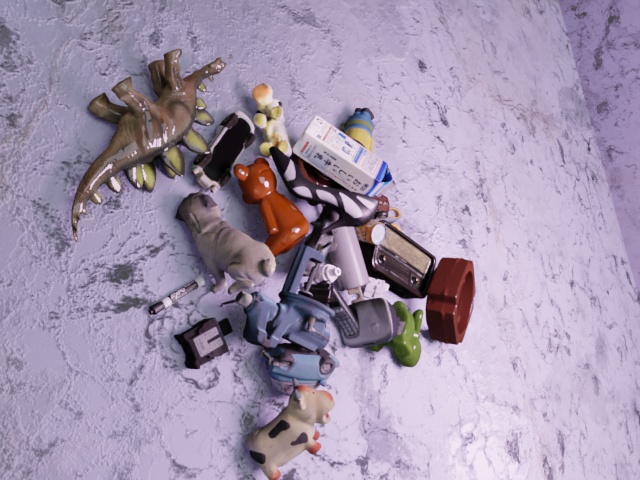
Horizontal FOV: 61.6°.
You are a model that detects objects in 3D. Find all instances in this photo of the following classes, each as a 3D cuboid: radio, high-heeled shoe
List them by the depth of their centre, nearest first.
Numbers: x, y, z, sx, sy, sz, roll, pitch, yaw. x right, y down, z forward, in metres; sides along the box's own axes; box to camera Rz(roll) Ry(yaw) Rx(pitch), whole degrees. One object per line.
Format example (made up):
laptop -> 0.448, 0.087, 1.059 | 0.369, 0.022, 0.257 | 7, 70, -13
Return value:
high-heeled shoe -> 0.009, -0.124, 1.128 | 0.145, 0.086, 0.248 | -33, 86, -5
radio -> 0.195, 0.057, 1.383 | 0.229, 0.073, 0.131 | 32, 65, -31

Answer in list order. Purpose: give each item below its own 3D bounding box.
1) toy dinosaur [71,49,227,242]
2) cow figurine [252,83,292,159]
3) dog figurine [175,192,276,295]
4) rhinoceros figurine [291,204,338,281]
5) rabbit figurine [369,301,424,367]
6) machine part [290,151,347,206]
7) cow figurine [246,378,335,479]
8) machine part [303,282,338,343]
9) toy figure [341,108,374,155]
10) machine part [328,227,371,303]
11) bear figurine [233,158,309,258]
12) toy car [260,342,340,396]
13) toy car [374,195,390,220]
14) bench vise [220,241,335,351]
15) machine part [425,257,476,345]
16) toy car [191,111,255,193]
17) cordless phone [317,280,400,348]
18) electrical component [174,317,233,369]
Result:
toy dinosaur -> -0.313, -0.199, 0.985 | 0.198, 0.105, 0.471 | 54, 55, -22
cow figurine -> -0.104, -0.260, 1.202 | 0.098, 0.068, 0.167 | 7, 71, -81
dog figurine -> -0.177, -0.007, 1.014 | 0.121, 0.172, 0.190 | -48, 119, -50
rhinoceros figurine -> -0.002, -0.004, 1.183 | 0.073, 0.112, 0.190 | 24, 73, 13
rabbit figurine -> 0.199, 0.241, 1.342 | 0.170, 0.121, 0.159 | 58, 39, -38
machine part -> 0.010, -0.158, 1.260 | 0.179, 0.056, 0.179 | 13, 57, -21
cow figurine -> -0.055, 0.355, 1.032 | 0.195, 0.085, 0.127 | -37, 102, 4
machine part -> -0.005, 0.164, 1.190 | 0.039, 0.084, 0.138 | 6, 87, -70
toy figure -> 0.092, -0.259, 1.375 | 0.089, 0.082, 0.180 | 29, 63, -37
machine part -> 0.060, 0.031, 1.272 | 0.079, 0.079, 0.243 | -16, 89, -43
bear figurine -> -0.117, -0.066, 1.126 | 0.196, 0.132, 0.120 | 49, 34, 2
toy car -> -0.046, 0.269, 1.103 | 0.161, 0.109, 0.102 | 8, 97, -32
toy car -> 0.105, -0.106, 1.357 | 0.202, 0.053, 0.089 | 8, 67, -34
bench vise -> -0.055, 0.106, 1.067 | 0.223, 0.129, 0.240 | 28, 71, -19
machine part -> 0.353, 0.161, 1.448 | 0.201, 0.087, 0.200 | -60, 145, -38
toy car -> -0.199, -0.185, 1.114 | 0.073, 0.056, 0.202 | 47, 53, -31
cordless phone -> 0.083, 0.151, 1.215 | 0.184, 0.147, 0.089 | 54, 42, -18
electrical component -> -0.207, 0.186, 1.015 | 0.119, 0.048, 0.074 | -22, 94, -41
